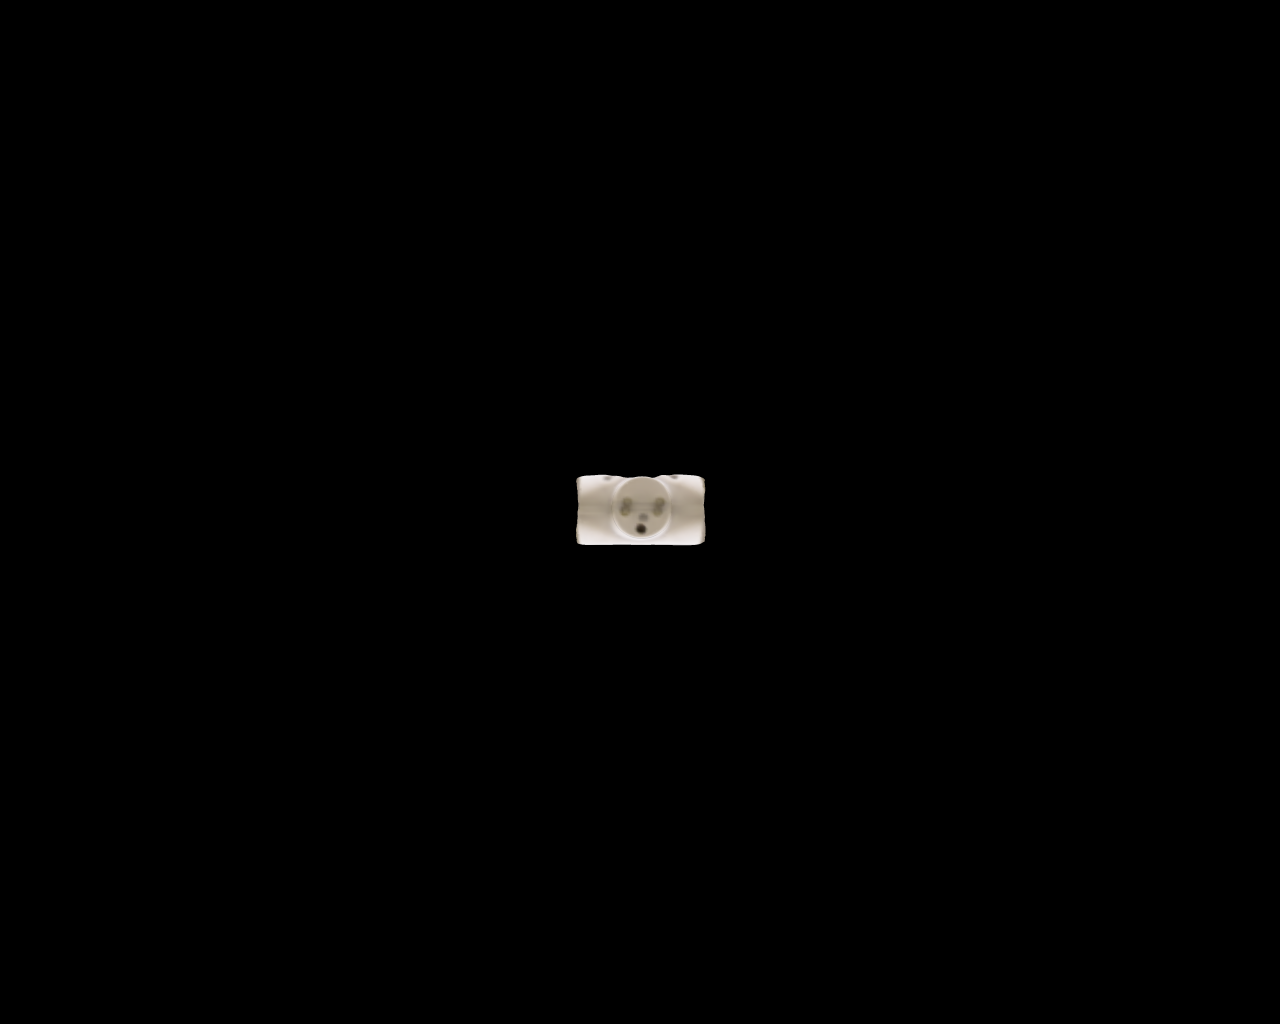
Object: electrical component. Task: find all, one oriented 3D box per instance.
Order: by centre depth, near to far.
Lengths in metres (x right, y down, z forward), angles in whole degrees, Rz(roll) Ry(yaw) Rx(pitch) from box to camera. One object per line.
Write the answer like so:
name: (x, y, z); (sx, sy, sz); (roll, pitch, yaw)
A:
electrical component: (0.001, -0.003, 0.650); (0.077, 0.044, 0.079); (0, -3, -2)
